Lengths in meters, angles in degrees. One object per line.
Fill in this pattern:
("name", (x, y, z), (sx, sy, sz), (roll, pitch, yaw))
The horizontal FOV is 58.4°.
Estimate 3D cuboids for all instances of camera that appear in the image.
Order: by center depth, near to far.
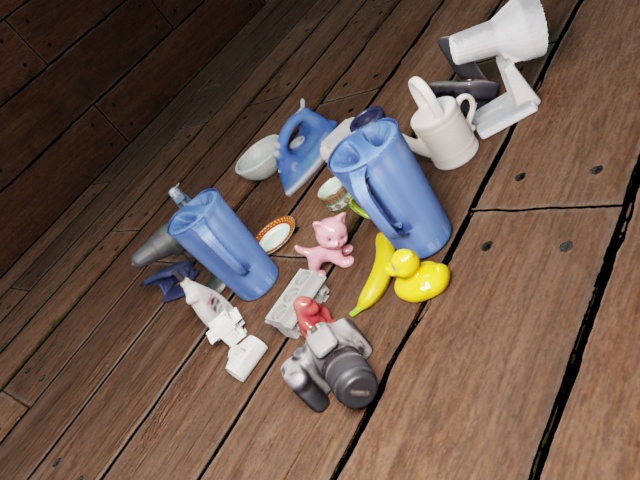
("camera", (0.018, 0.200, 0.880), (0.143, 0.101, 0.136), (-40, 30, -1))

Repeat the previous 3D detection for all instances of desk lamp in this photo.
("desk lamp", (0.358, -0.344, 1.123), (0.203, 0.214, 0.118), (-30, 32, 16))

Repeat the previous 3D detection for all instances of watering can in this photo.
("watering can", (0.227, -0.237, 1.144), (0.173, 0.194, 0.100), (-47, 31, -12))

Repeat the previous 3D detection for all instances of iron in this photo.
("iron", (-0.061, -0.255, 1.537), (0.118, 0.142, 0.259), (-4, 45, 45))

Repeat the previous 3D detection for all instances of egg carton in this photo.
("egg carton", (0.071, -0.250, 1.458), (0.150, 0.070, 0.107), (-46, 31, -12))

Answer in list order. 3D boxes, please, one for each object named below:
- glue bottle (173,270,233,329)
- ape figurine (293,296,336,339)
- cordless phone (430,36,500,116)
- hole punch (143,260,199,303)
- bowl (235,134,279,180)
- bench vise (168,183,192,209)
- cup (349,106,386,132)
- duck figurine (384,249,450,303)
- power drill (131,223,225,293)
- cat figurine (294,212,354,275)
("glue bottle", (-0.250, 0.123, 1.207), (0.037, 0.173, 0.078), (-25, 33, 23))
("ape figurine", (-0.013, 0.135, 1.011), (0.076, 0.092, 0.078), (-23, 34, 26))
("cordless phone", (0.295, -0.372, 1.259), (0.094, 0.185, 0.147), (-48, 31, -15))
("hole punch", (-0.384, 0.093, 1.475), (0.108, 0.091, 0.101), (-21, 35, 29))
("bowl", (-0.163, -0.229, 1.681), (0.167, 0.075, 0.167), (-28, 32, 19))
("bench vise", (-0.332, -0.058, 1.493), (0.206, 0.220, 0.122), (8, 54, 52))
("cup", (0.124, -0.250, 1.375), (0.118, 0.095, 0.091), (-50, 32, -18))
("duck figurine", (0.156, 0.050, 0.946), (0.104, 0.086, 0.077), (-13, 39, 37))
("power drill", (-0.294, 0.032, 1.341), (0.075, 0.209, 0.230), (11, 56, 53))
("cat figurine", (0.010, 0.004, 1.135), (0.127, 0.118, 0.067), (-27, 32, 20))
